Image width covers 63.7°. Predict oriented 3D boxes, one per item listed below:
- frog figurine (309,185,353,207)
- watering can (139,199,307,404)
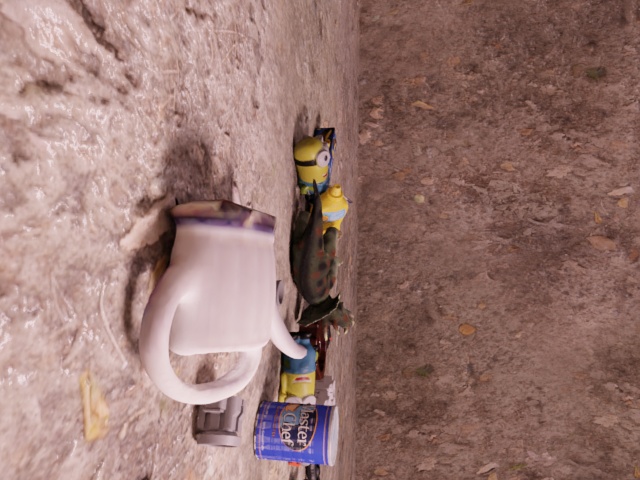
[{"bbox_3d":[0.004,-0.072,1.430,0.159,0.122,0.138,-53,-178,4],"label":"frog figurine"},{"bbox_3d":[-0.095,0.069,0.630,0.346,0.104,0.225,15,76,-68],"label":"watering can"}]
